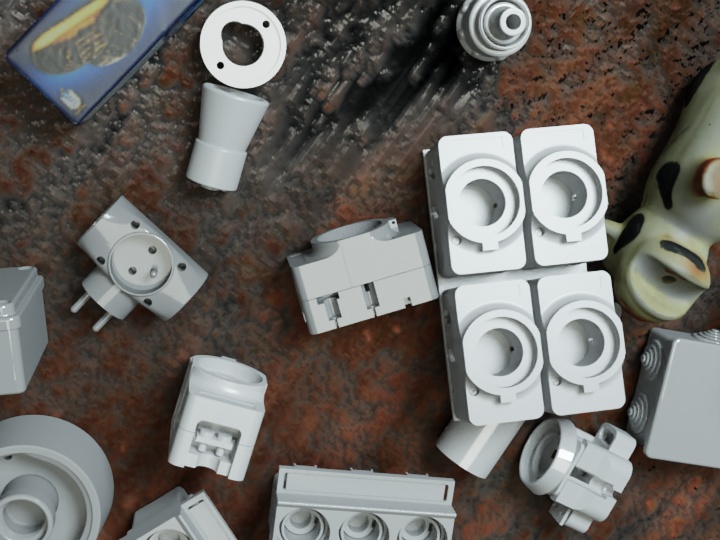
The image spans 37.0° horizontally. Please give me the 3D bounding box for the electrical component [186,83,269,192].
[{"bbox_3d":[-0.089,-0.084,0.702,0.044,0.044,0.065,15,102,-11],"label":"electrical component"}]

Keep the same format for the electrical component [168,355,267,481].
[{"bbox_3d":[-0.094,0.092,0.708,0.050,0.089,0.055,16,98,-11],"label":"electrical component"}]

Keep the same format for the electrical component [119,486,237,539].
[{"bbox_3d":[-0.110,0.215,0.743,0.079,0.063,0.121,-31,103,-2],"label":"electrical component"}]

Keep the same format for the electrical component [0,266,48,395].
[{"bbox_3d":[-0.256,0.039,0.666,0.109,0.108,0.056,-4,104,-7],"label":"electrical component"}]

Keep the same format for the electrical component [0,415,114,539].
[{"bbox_3d":[-0.222,0.157,0.717,0.108,0.060,0.108,-2,101,-8],"label":"electrical component"}]

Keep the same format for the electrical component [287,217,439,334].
[{"bbox_3d":[0.000,0.000,0.725,0.089,0.050,0.055,-16,102,-5],"label":"electrical component"}]

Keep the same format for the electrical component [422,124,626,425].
[{"bbox_3d":[0.108,0.003,0.714,0.105,0.060,0.186,-6,87,-7],"label":"electrical component"}]

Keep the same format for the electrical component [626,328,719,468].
[{"bbox_3d":[0.248,0.092,0.779,0.100,0.048,0.099,10,99,-10],"label":"electrical component"}]

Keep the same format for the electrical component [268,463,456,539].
[{"bbox_3d":[-0.002,0.174,0.751,0.121,0.063,0.078,6,100,-9],"label":"electrical component"}]

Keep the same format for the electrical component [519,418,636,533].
[{"bbox_3d":[0.152,0.141,0.770,0.057,0.058,0.078,27,96,-15],"label":"electrical component"}]

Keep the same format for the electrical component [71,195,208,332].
[{"bbox_3d":[-0.155,0.006,0.707,0.077,0.044,0.079,44,92,-13],"label":"electrical component"}]

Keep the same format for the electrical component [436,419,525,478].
[{"bbox_3d":[0.094,0.101,0.761,0.043,0.043,0.081,32,95,-13],"label":"electrical component"}]

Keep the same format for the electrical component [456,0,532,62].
[{"bbox_3d":[0.092,-0.161,0.702,0.048,0.062,0.048,-1,101,-8],"label":"electrical component"}]
